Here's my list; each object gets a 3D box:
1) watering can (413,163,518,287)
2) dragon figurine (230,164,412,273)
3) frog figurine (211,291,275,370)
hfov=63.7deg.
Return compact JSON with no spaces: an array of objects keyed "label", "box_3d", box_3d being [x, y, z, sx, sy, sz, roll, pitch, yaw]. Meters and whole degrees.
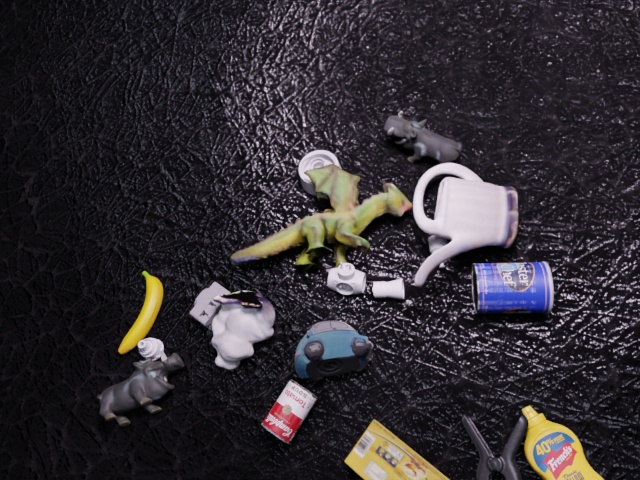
[{"label":"watering can","box_3d":[0.305,-0.031,1.085,0.224,0.101,0.356,9,52,6]},{"label":"dragon figurine","box_3d":[0.004,-0.059,1.175,0.410,0.120,0.248,0,64,9]},{"label":"frog figurine","box_3d":[-0.166,0.195,1.107,0.137,0.124,0.158,4,101,4]}]
